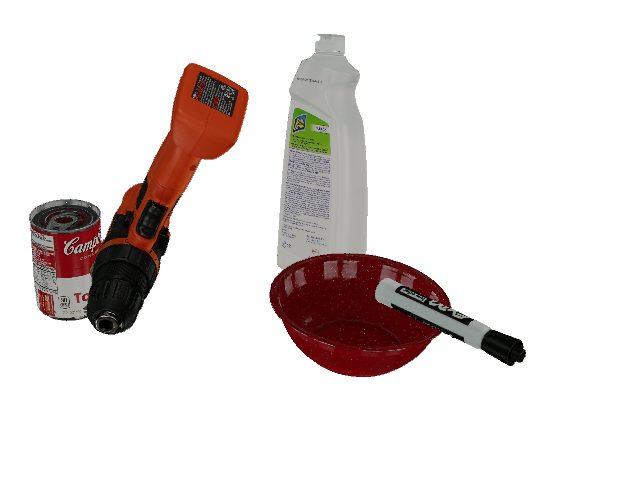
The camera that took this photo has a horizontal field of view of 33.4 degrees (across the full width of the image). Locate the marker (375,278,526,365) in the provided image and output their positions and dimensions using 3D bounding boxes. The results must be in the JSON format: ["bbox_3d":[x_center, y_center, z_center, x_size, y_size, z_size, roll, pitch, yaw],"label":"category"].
[{"bbox_3d":[0.089,0.056,0.738,0.121,0.020,0.020,25,16,37],"label":"marker"}]

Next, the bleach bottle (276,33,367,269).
[{"bbox_3d":[0.009,-0.088,1.119,0.103,0.251,0.067,13,16,34],"label":"bleach bottle"}]

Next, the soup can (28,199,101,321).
[{"bbox_3d":[-0.249,0.020,1.054,0.068,0.102,0.068,2,28,-1],"label":"soup can"}]

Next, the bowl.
[{"bbox_3d":[0.034,0.073,0.954,0.162,0.055,0.162,4,29,-2],"label":"bowl"}]

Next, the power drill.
[{"bbox_3d":[-0.127,-0.035,0.853,0.057,0.188,0.184,26,32,-16],"label":"power drill"}]
